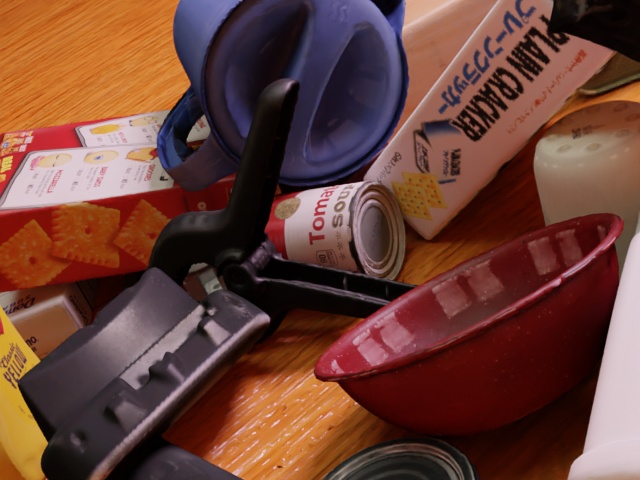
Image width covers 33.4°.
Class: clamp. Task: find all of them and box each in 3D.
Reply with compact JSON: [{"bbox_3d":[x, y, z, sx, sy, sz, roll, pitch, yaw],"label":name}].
[{"bbox_3d":[-0.033,0.020,0.645,0.210,0.164,0.036,-36,7,38],"label":"clamp"}]

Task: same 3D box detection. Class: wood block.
[{"bbox_3d":[0.112,-0.166,0.856,0.206,0.090,0.091,-30,28,-8],"label":"wood block"}]

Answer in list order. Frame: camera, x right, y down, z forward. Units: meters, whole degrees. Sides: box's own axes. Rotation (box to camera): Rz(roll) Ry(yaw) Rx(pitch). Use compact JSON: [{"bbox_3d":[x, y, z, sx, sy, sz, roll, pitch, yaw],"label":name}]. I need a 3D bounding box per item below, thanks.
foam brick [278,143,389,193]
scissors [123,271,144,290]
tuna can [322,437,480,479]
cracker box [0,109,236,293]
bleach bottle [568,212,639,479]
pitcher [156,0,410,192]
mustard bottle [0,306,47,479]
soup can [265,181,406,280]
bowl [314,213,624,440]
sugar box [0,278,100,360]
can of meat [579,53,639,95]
[{"bbox_3d":[0.017,-0.036,0.749,0.053,0.051,0.078,-42,30,-28],"label":"foam brick"},{"bbox_3d":[-0.151,0.058,0.771,0.096,0.016,0.202,-31,27,-10],"label":"scissors"},{"bbox_3d":[0.034,0.126,0.463,0.086,0.033,0.086,-21,27,11],"label":"tuna can"},{"bbox_3d":[-0.145,-0.038,0.820,0.213,0.072,0.164,-8,28,-4],"label":"cracker box"},{"bbox_3d":[0.150,0.040,0.436,0.068,0.102,0.250,-3,33,22],"label":"bleach bottle"},{"bbox_3d":[-0.045,-0.126,0.761,0.149,0.145,0.243,-1,19,-15],"label":"pitcher"},{"bbox_3d":[-0.220,0.057,0.637,0.058,0.191,0.096,-21,27,11],"label":"mustard bottle"},{"bbox_3d":[-0.005,0.001,0.685,0.102,0.068,0.068,-6,33,33],"label":"soup can"},{"bbox_3d":[0.079,0.048,0.506,0.162,0.055,0.162,-27,5,2],"label":"bowl"},{"bbox_3d":[-0.223,0.034,0.848,0.093,0.048,0.176,-21,30,7],"label":"sugar box"},{"bbox_3d":[0.220,-0.158,0.782,0.102,0.057,0.084,-20,25,11],"label":"can of meat"}]
